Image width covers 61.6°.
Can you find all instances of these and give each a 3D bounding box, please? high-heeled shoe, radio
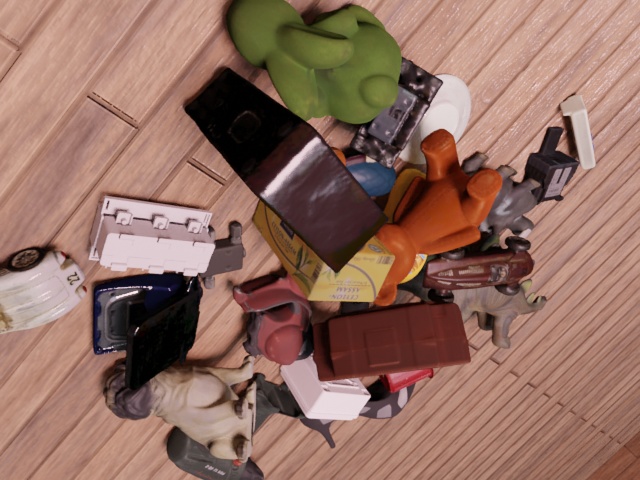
[{"bbox_3d":[0.069,0.270,0.982,0.249,0.086,0.145,-31,110,-28],"label":"high-heeled shoe"},{"bbox_3d":[-0.043,-0.078,0.521,0.073,0.230,0.131,-45,130,0],"label":"radio"}]

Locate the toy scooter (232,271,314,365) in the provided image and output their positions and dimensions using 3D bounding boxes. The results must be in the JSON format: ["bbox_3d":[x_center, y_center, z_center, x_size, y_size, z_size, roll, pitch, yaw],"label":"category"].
[{"bbox_3d":[-0.065,0.103,0.752,0.135,0.075,0.183,-2,121,-31],"label":"toy scooter"}]

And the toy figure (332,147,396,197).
[{"bbox_3d":[0.025,-0.083,0.674,0.154,0.058,0.064,3,101,-34],"label":"toy figure"}]

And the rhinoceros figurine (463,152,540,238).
[{"bbox_3d":[0.282,-0.060,0.839,0.190,0.073,0.112,23,104,-40],"label":"rhinoceros figurine"}]

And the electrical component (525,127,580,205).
[{"bbox_3d":[0.379,-0.120,0.877,0.075,0.048,0.119,-8,128,-29],"label":"electrical component"}]

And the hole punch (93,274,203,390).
[{"bbox_3d":[-0.214,0.101,0.663,0.116,0.092,0.142,-28,138,-51],"label":"hole punch"}]

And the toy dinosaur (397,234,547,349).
[{"bbox_3d":[0.231,0.077,0.903,0.471,0.105,0.198,6,112,-29],"label":"toy dinosaur"}]

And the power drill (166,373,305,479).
[{"bbox_3d":[-0.119,0.323,0.890,0.207,0.086,0.231,-42,132,13],"label":"power drill"}]

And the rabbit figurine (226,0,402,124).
[{"bbox_3d":[-0.014,-0.177,0.536,0.170,0.159,0.121,17,123,-23],"label":"rabbit figurine"}]

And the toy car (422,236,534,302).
[{"bbox_3d":[0.240,0.046,0.798,0.202,0.053,0.089,-4,116,-30],"label":"toy car"}]

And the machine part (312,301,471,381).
[{"bbox_3d":[0.102,0.143,0.749,0.201,0.087,0.201,-12,163,14],"label":"machine part"}]

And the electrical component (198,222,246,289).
[{"bbox_3d":[-0.126,0.021,0.687,0.063,0.021,0.093,-10,127,-26],"label":"electrical component"}]

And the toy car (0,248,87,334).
[{"bbox_3d":[-0.350,0.073,0.563,0.202,0.056,0.073,-23,132,-15],"label":"toy car"}]

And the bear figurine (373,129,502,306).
[{"bbox_3d":[0.112,-0.022,0.667,0.196,0.120,0.131,-33,150,-7],"label":"bear figurine"}]

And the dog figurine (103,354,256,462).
[{"bbox_3d":[-0.188,0.238,0.745,0.191,0.121,0.172,0,114,0],"label":"dog figurine"}]

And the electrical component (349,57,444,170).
[{"bbox_3d":[0.088,-0.146,0.619,0.058,0.134,0.114,29,107,1],"label":"electrical component"}]

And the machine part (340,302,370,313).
[{"bbox_3d":[0.061,0.134,0.881,0.084,0.039,0.138,-15,132,-11],"label":"machine part"}]

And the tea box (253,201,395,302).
[{"bbox_3d":[-0.001,-0.002,0.644,0.098,0.170,0.068,6,119,-34],"label":"tea box"}]
